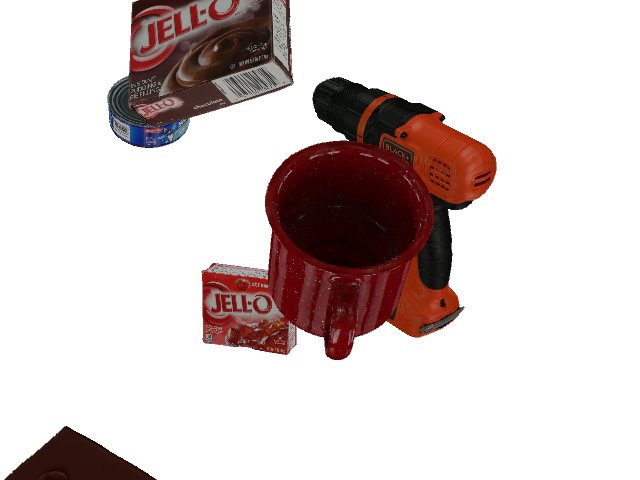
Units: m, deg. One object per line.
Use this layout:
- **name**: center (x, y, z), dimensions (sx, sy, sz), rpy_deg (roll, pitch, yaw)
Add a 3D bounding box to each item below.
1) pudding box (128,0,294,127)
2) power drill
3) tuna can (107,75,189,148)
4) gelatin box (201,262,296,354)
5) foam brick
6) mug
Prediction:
- **pudding box**: center (-0.076, -0.136, 0.733), dimensions (0.114, 0.090, 0.039), rpy_deg (-13, -28, 18)
- **power drill**: center (0.058, -0.028, 0.872), dimensions (0.057, 0.188, 0.185), rpy_deg (-25, 41, -31)
- **tuna can**: center (-0.180, -0.137, 1.121), dimensions (0.086, 0.086, 0.034), rpy_deg (0, -43, -8)
- **gelatin box**: center (-0.067, 0.064, 1.003), dimensions (0.089, 0.073, 0.030), rpy_deg (7, 18, 17)
- **foam brick**: center (-0.094, 0.127, 0.449), dimensions (0.078, 0.051, 0.052), rpy_deg (22, 45, 28)
- **mug**: center (0.012, 0.014, 0.607), dimensions (0.093, 0.117, 0.081), rpy_deg (2, -36, -5)
